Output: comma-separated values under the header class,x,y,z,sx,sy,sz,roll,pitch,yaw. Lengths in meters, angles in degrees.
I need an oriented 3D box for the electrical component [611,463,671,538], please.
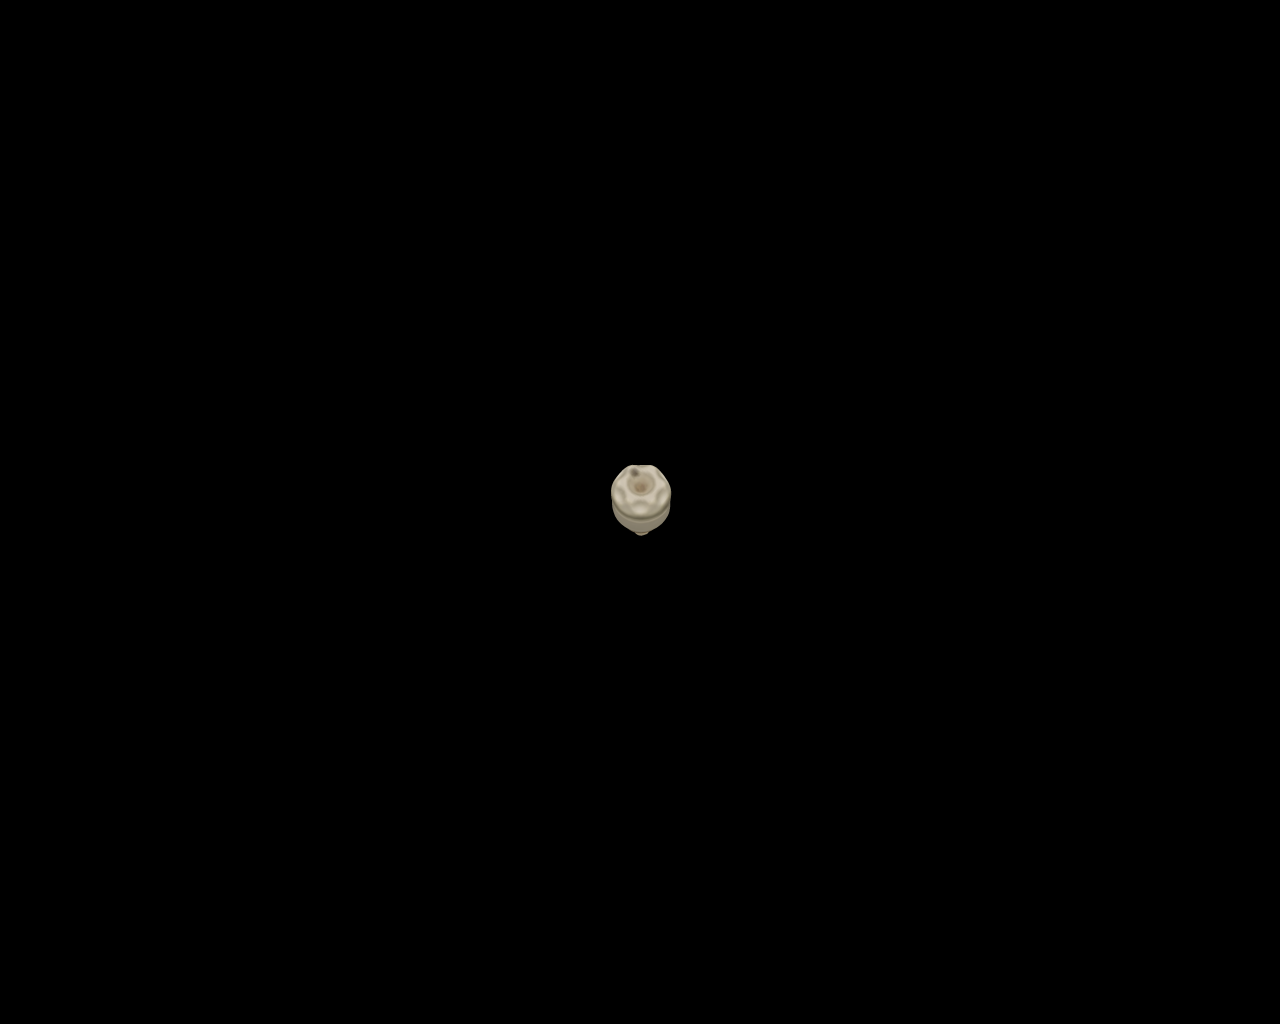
class,x,y,z,sx,sy,sz,roll,pitch,yaw
electrical component,0.001,-0.003,0.650,0.035,0.035,0.061,0,-28,0
